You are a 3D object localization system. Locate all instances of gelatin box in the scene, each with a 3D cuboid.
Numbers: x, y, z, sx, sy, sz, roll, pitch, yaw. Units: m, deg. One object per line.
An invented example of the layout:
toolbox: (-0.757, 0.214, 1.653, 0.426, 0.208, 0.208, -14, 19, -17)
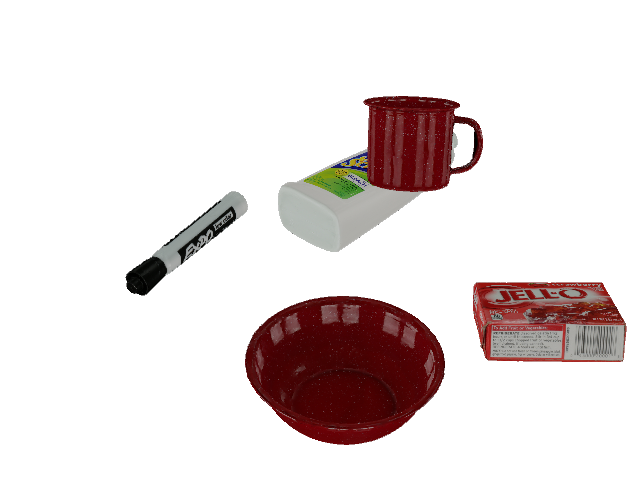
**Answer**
gelatin box: (0.146, 0.051, 0.695, 0.089, 0.030, 0.073, 0, 18, 3)

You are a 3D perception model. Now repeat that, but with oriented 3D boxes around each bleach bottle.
bleach bottle: (0.071, -0.077, 1.284, 0.103, 0.068, 0.250, 28, 45, 34)

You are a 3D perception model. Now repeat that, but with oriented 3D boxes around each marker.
marker: (-0.092, 0.001, 0.738, 0.020, 0.020, 0.120, 0, 29, 37)

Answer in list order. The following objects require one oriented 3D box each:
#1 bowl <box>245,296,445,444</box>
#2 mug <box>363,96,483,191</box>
bowl: (0.020, 0.115, 0.876, 0.162, 0.055, 0.162, 0, 35, 0)
mug: (0.099, -0.094, 1.038, 0.117, 0.081, 0.093, 3, 15, 6)
